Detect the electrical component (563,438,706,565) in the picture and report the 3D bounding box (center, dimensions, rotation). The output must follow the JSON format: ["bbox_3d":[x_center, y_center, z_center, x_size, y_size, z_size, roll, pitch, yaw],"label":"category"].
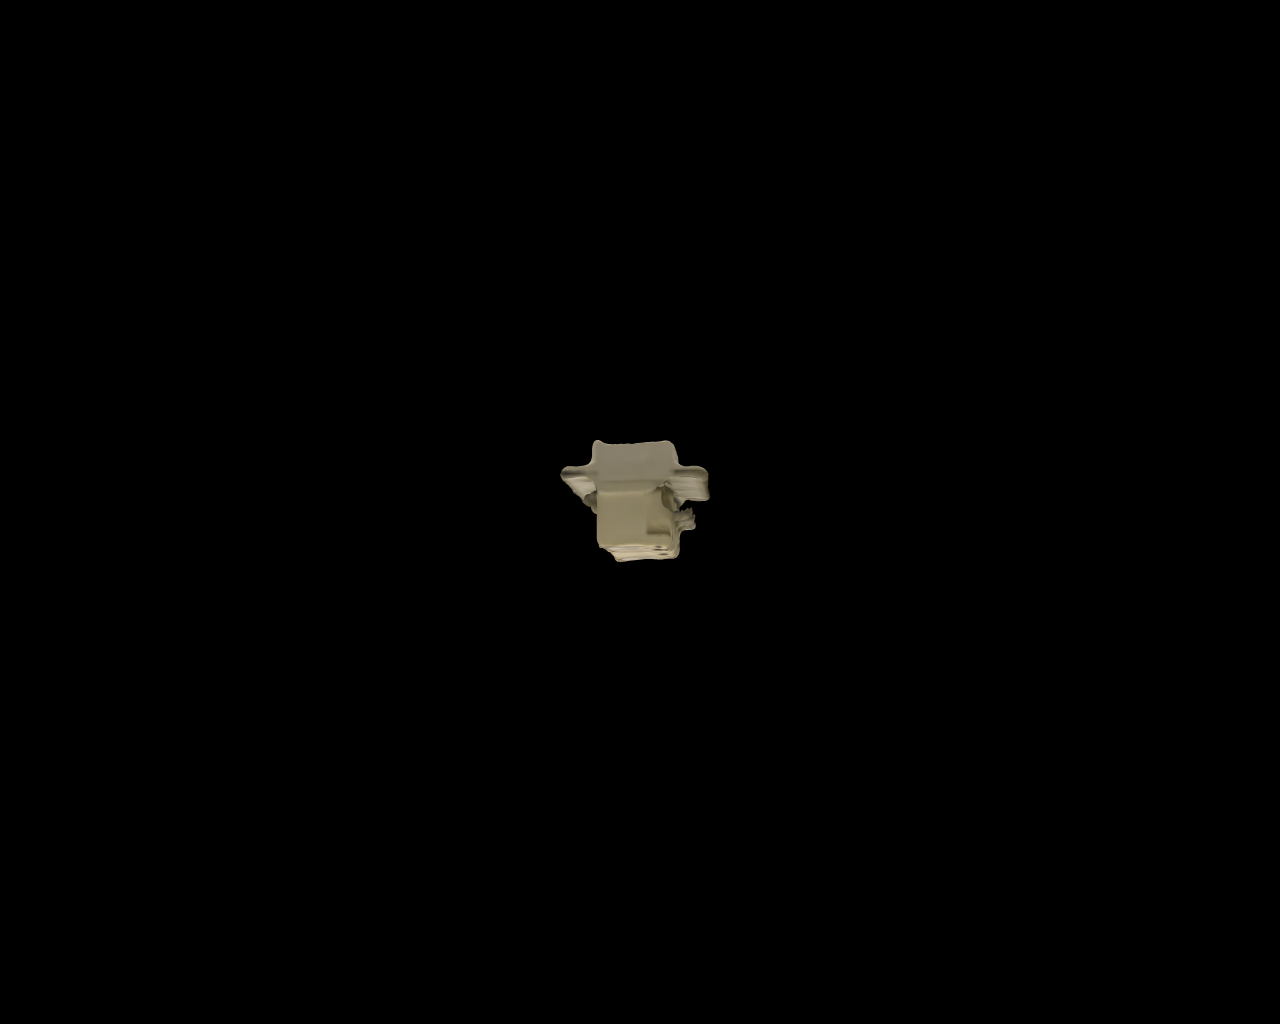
[{"bbox_3d":[0.001,-0.003,0.650,0.079,0.063,0.121,0,-7,4],"label":"electrical component"}]
